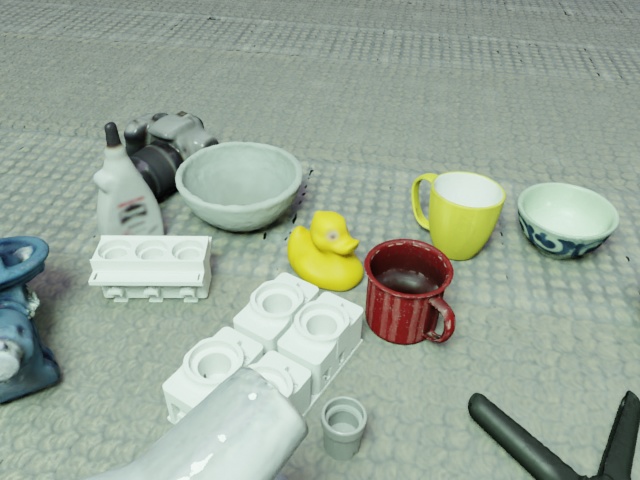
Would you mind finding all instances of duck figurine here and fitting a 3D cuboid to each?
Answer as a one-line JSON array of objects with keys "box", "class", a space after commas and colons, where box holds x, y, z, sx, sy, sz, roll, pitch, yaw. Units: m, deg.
[{"box": [0.006, 0.002, 0.684, 0.104, 0.086, 0.078, 30, 47, 30], "class": "duck figurine"}]

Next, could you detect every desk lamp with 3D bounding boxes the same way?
[{"box": [-0.076, 0.186, 0.350, 0.117, 0.214, 0.204, 31, 47, 31], "class": "desk lamp"}]

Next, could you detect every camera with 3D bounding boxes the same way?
[{"box": [-0.233, -0.123, 0.818, 0.142, 0.101, 0.137, 21, 43, 22], "class": "camera"}]

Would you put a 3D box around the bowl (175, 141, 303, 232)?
[{"box": [-0.105, -0.062, 0.768, 0.167, 0.075, 0.167, 1, 39, -1], "class": "bowl"}]

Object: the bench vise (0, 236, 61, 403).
[{"box": [-0.303, 0.027, 0.534, 0.206, 0.220, 0.122, 30, 47, 31], "class": "bench vise"}]

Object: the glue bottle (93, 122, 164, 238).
[{"box": [-0.235, -0.061, 0.684, 0.078, 0.173, 0.037, -31, 49, -34], "class": "glue bottle"}]
